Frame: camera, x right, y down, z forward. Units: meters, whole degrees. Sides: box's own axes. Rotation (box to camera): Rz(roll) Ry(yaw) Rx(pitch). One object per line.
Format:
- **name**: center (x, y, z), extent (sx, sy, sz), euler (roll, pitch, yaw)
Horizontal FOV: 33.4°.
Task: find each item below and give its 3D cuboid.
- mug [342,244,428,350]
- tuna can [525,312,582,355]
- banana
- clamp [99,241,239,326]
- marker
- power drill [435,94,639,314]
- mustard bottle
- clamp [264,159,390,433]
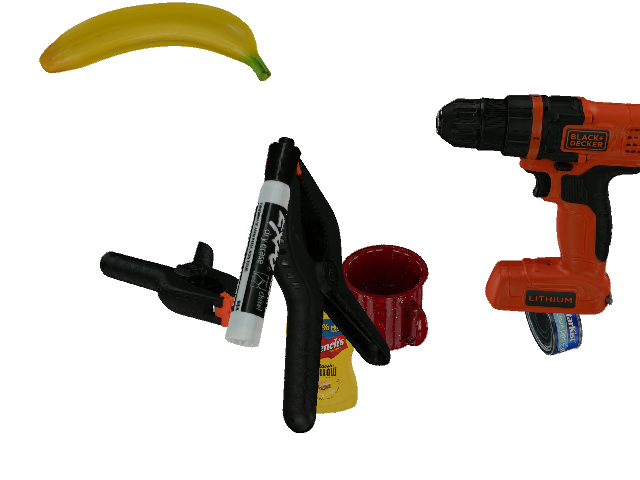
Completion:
- **mug**: center (0.075, 0.069, 1.139), extent (0.093, 0.081, 0.117), euler (-24, 41, -27)
- **tuna can**: center (0.259, 0.084, 1.196), extent (0.033, 0.086, 0.086), euler (-16, 2, -8)
- **banana**: center (-0.142, -0.176, 0.925), extent (0.197, 0.069, 0.037), euler (0, -33, -3)
- **clamp**: center (-0.121, 0.038, 1.030), extent (0.120, 0.039, 0.172), euler (-18, 31, -38)
- **marker**: center (-0.031, -0.001, 0.595), extent (0.020, 0.121, 0.020), euler (11, -16, 3)
- **power drill**: center (0.184, -0.031, 0.893), extent (0.184, 0.188, 0.057), euler (4, 29, 5)
- **mustard bottle**: center (0.002, 0.134, 1.421), extent (0.096, 0.192, 0.058), euler (-1, 18, -6)
- **clamp**: center (0.000, 0.033, 0.861), extent (0.036, 0.210, 0.164), euler (-11, 1, 28)
